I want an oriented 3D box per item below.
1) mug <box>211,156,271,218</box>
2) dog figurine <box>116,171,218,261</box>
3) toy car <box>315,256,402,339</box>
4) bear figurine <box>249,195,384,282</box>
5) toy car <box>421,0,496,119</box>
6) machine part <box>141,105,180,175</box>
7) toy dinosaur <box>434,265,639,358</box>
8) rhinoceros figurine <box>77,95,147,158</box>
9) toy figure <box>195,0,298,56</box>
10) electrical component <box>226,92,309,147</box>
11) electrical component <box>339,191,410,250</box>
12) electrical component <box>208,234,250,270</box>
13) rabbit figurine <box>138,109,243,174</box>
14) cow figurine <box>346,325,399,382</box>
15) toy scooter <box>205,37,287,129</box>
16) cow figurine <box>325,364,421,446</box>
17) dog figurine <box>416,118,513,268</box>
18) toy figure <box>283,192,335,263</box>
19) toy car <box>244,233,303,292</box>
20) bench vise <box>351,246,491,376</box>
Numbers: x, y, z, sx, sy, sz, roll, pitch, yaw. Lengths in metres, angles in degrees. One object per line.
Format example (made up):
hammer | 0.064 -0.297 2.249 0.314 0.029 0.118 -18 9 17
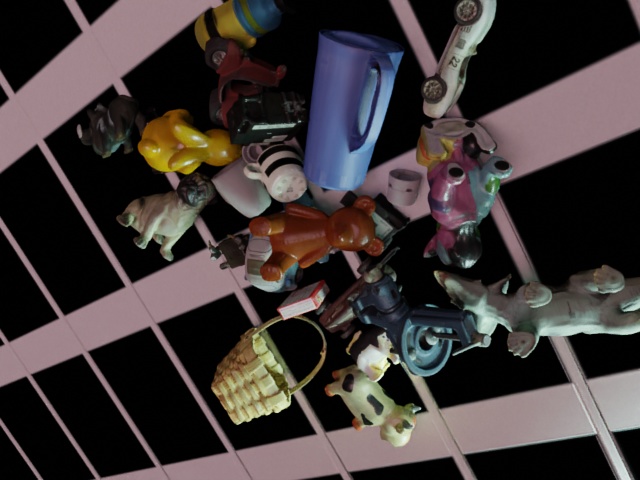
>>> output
mug | -0.152 -0.093 1.033 0.110 0.081 0.107 -24 109 41
dog figurine | -0.308 -0.079 1.111 0.172 0.121 0.190 42 94 28
toy car | 0.068 0.117 1.039 0.089 0.053 0.202 44 119 -2
bear figurine | 0.000 -0.005 0.915 0.196 0.132 0.120 -3 105 26
toy car | 0.208 -0.278 0.799 0.056 0.073 0.201 29 120 14
machine part | -0.327 -0.200 1.085 0.084 0.039 0.138 3 114 28
toy dinosaur | 0.391 0.101 0.847 0.405 0.192 0.131 -4 90 8
rhinoceros figurine | -0.421 -0.223 1.071 0.190 0.073 0.112 -17 99 44
toy figure | -0.128 -0.370 0.895 0.180 0.089 0.082 -17 62 33
electrical component | -0.094 -0.201 0.905 0.134 0.115 0.058 161 102 -67
electrical component | 0.093 -0.044 0.963 0.119 0.048 0.074 39 121 5
electrical component | -0.183 0.022 1.112 0.102 0.045 0.078 -13 105 28
rabbit figurine | -0.230 -0.178 0.978 0.173 0.162 0.121 8 98 8
cow figurine | 0.126 0.191 1.040 0.098 0.068 0.167 42 120 9
toy scooter | -0.127 -0.265 0.936 0.135 0.075 0.183 3 145 -5
cow figurine | 0.117 0.336 1.097 0.127 0.085 0.195 -36 94 37
dog figurine | 0.214 -0.063 0.871 0.108 0.192 0.219 -11 140 -10
toy figure | -0.025 -0.020 1.021 0.064 0.058 0.154 10 125 64
toy car | -0.099 0.041 1.051 0.109 0.103 0.161 9 117 19
bench vise | 0.168 0.132 0.884 0.241 0.129 0.223 -5 107 55
